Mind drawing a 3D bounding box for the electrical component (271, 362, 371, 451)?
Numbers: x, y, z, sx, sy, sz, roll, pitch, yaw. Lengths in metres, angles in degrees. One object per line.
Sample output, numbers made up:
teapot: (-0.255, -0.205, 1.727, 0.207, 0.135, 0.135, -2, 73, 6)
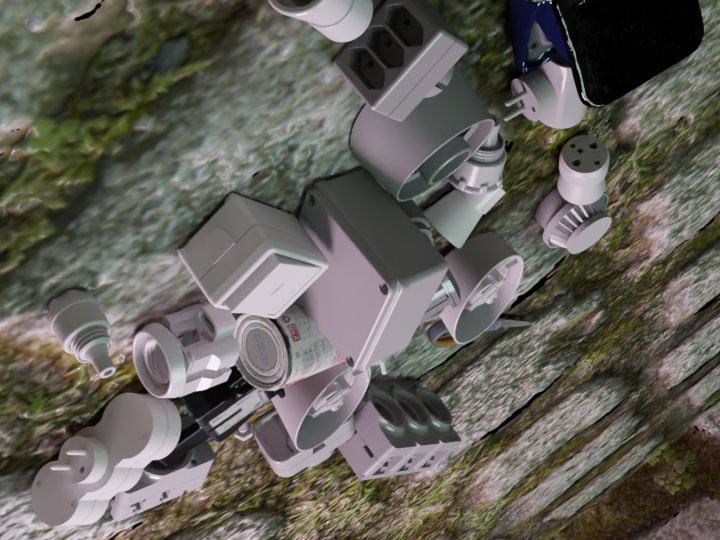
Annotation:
electrical component: (-0.035, 0.114, 1.007, 0.099, 0.064, 0.099, -30, 154, -16)

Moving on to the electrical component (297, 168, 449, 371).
electrical component: (0.000, 0.000, 0.805, 0.056, 0.108, 0.108, -23, 152, -34)

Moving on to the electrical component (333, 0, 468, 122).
electrical component: (0.035, -0.133, 0.692, 0.065, 0.047, 0.077, -46, 154, 19)

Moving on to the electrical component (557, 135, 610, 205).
electrical component: (0.205, -0.092, 0.988, 0.045, 0.045, 0.055, -33, 154, -9)

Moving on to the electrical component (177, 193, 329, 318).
electrical component: (-0.069, -0.004, 0.763, 0.062, 0.061, 0.096, -44, 154, 15)

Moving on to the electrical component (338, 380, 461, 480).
electrical component: (0.036, 0.167, 1.161, 0.061, 0.089, 0.150, -47, 153, 20)

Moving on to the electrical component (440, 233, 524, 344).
electrical component: (0.112, 0.015, 1.027, 0.099, 0.064, 0.099, -29, 154, -16)

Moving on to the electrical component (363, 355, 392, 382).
electrical component: (0.007, 0.061, 0.966, 0.077, 0.044, 0.079, -21, 109, -30)

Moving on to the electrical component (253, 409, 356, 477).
electrical component: (-0.054, 0.160, 1.075, 0.095, 0.053, 0.059, -31, 154, -12)

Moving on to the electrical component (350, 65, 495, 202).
electrical component: (0.046, -0.098, 0.776, 0.099, 0.064, 0.099, -36, 169, -8)

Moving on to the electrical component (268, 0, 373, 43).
electrical component: (-0.020, -0.152, 0.598, 0.044, 0.044, 0.065, -43, 159, 13)

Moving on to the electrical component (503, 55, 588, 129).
electrical component: (0.143, -0.140, 0.827, 0.079, 0.043, 0.077, -31, 155, -12)

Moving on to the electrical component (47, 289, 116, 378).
electrical component: (-0.178, 0.044, 0.703, 0.035, 0.061, 0.035, -30, 154, -16)

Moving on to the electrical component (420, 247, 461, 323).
electrical component: (0.047, 0.005, 0.911, 0.051, 0.080, 0.080, -31, 155, 0)

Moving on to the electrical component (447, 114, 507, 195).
electrical component: (0.095, -0.094, 0.844, 0.048, 0.048, 0.062, -22, 144, -30)

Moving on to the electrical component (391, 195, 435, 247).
electrical component: (0.038, -0.026, 0.853, 0.040, 0.078, 0.040, -18, 139, -17)

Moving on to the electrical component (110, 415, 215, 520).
electrical component: (-0.178, 0.168, 0.932, 0.089, 0.050, 0.055, -18, 149, -36)

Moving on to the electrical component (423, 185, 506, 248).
electrical component: (0.090, -0.056, 0.907, 0.065, 0.044, 0.044, -47, 154, 9)

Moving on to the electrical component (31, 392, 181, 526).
electrical component: (-0.213, 0.150, 0.852, 0.138, 0.052, 0.074, -43, 154, 14)

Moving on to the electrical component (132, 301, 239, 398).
electrical component: (-0.132, 0.062, 0.801, 0.057, 0.058, 0.078, -19, 150, -40)
